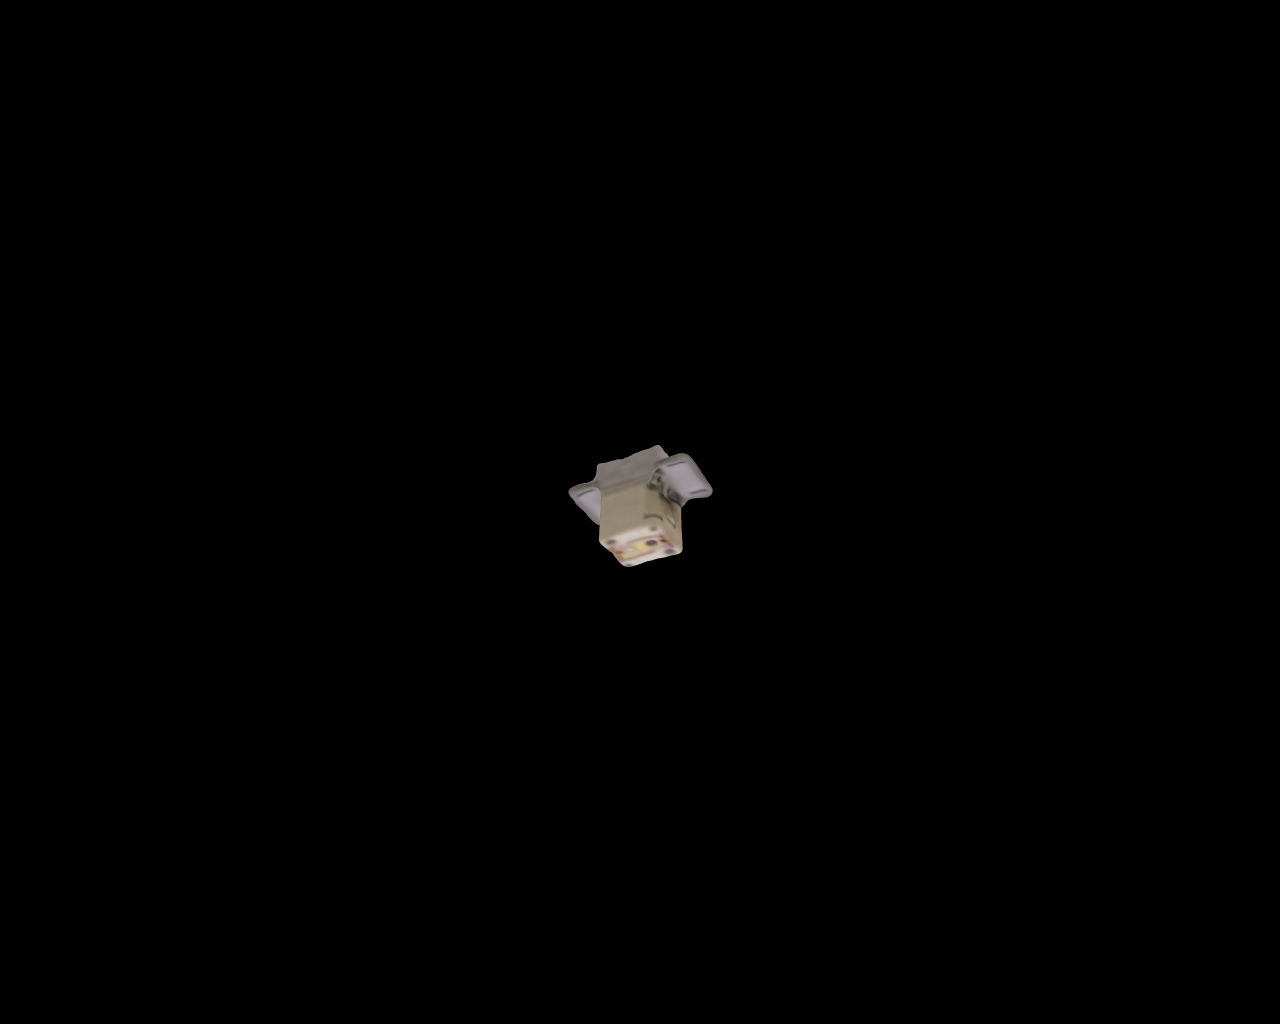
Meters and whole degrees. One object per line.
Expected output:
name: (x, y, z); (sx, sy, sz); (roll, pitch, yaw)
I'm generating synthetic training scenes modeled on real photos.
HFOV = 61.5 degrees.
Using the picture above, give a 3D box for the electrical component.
electrical component: (0.001, -0.003, 0.650); (0.081, 0.064, 0.042); (-17, -40, 22)
